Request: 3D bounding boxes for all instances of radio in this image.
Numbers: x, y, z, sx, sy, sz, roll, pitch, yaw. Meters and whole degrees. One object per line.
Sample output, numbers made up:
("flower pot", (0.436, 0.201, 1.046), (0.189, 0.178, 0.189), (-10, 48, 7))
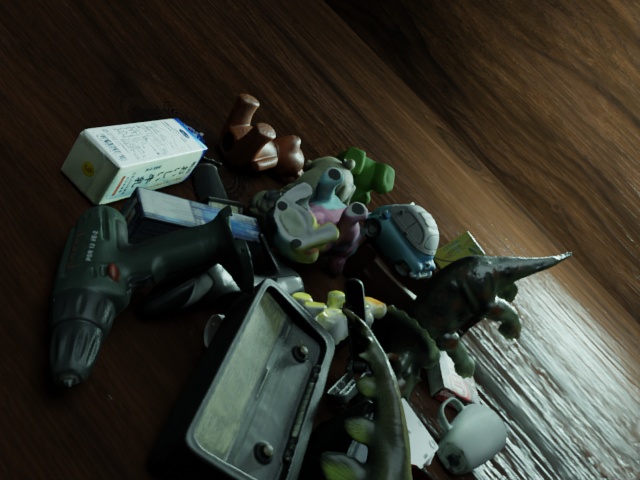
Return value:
("radio", (-0.069, 0.164, 0.583), (0.131, 0.073, 0.230), (43, 38, -16))

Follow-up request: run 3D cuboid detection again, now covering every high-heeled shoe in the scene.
("high-heeled shoe", (-0.116, 0.087, 0.717), (0.249, 0.086, 0.145), (-31, 107, -45))

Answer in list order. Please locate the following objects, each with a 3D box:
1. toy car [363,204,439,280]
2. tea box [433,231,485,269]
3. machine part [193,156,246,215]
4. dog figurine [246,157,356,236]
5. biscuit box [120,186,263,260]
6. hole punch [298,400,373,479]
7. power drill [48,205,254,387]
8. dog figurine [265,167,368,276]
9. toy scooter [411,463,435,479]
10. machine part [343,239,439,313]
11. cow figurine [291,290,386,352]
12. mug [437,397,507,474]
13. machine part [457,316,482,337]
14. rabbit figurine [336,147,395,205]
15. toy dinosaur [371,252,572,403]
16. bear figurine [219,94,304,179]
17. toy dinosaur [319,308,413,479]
("toy car", (0.158, -0.010, 0.969), (0.109, 0.103, 0.162), (3, 46, -50))
("tea box", (0.301, 0.058, 1.180), (0.068, 0.098, 0.169), (58, -2, 23))
("machine part", (-0.171, -0.076, 0.876), (0.084, 0.039, 0.139), (1, 51, -42))
("dog figurine", (-0.029, -0.082, 0.939), (0.121, 0.172, 0.190), (39, 18, 14))
("biscuit box", (-0.173, -0.013, 0.753), (0.202, 0.063, 0.059), (15, 38, -44))
("hole punch", (0.036, 0.253, 0.595), (0.092, 0.142, 0.116), (40, 41, -5))
("power drill", (-0.179, 0.042, 0.580), (0.207, 0.085, 0.232), (-16, 43, -11))
("dog figurine", (-0.002, -0.003, 0.890), (0.191, 0.219, 0.108), (-31, 68, -19))
("toy scooter", (0.109, 0.326, 0.620), (0.135, 0.075, 0.184), (64, 27, -3))
("machine part", (0.150, 0.078, 1.037), (0.201, 0.087, 0.201), (46, 28, 2))
("cow figurine", (0.027, 0.127, 0.778), (0.167, 0.098, 0.068), (5, 11, -38))
("mug", (0.223, 0.301, 0.829), (0.107, 0.081, 0.109), (-17, 69, -50))
("machine part", (0.289, 0.126, 1.071), (0.056, 0.179, 0.179), (43, 27, 5))
("rabbit figurine", (0.042, -0.087, 1.077), (0.121, 0.170, 0.159), (26, -9, -35))
("toy dinosaur", (0.224, 0.104, 0.875), (0.192, 0.405, 0.131), (47, -5, -32))
("bear figurine", (-0.090, -0.183, 1.040), (0.196, 0.132, 0.120), (4, 49, -43))
("toy dinosaur", (0.045, 0.295, 0.458), (0.198, 0.105, 0.471), (18, 59, -14))
